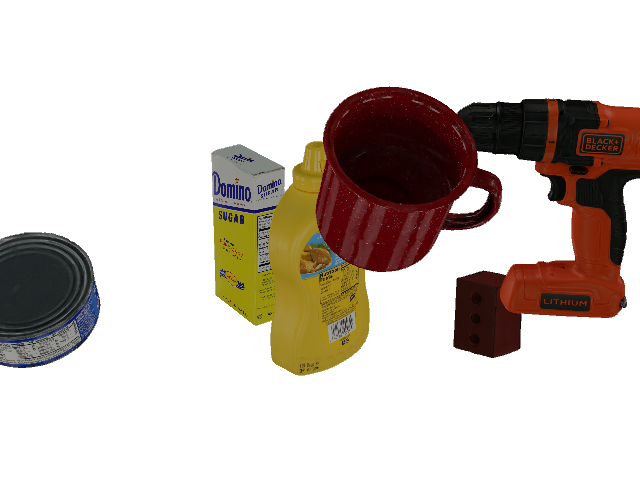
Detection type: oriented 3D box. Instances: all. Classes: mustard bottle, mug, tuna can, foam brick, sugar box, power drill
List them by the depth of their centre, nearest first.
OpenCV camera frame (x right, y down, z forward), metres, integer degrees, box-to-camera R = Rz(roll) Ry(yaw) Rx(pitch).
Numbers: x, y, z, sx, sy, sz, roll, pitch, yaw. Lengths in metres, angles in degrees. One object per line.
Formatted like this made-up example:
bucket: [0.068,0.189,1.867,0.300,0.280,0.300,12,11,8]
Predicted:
mug: [0.054,-0.032,0.662,0.117,0.093,0.081,8,-34,-4]
tuna can: [-0.182,0.037,0.668,0.086,0.086,0.034,0,-42,1]
mustard bottle: [-0.001,0.011,0.882,0.096,0.192,0.058,-24,35,-39]
power drill: [0.197,-0.028,0.898,0.184,0.188,0.057,4,28,5]
foam brick: [0.174,0.076,1.107,0.053,0.078,0.051,12,18,42]
sugar box: [-0.079,-0.007,1.157,0.048,0.176,0.093,-17,29,-30]
